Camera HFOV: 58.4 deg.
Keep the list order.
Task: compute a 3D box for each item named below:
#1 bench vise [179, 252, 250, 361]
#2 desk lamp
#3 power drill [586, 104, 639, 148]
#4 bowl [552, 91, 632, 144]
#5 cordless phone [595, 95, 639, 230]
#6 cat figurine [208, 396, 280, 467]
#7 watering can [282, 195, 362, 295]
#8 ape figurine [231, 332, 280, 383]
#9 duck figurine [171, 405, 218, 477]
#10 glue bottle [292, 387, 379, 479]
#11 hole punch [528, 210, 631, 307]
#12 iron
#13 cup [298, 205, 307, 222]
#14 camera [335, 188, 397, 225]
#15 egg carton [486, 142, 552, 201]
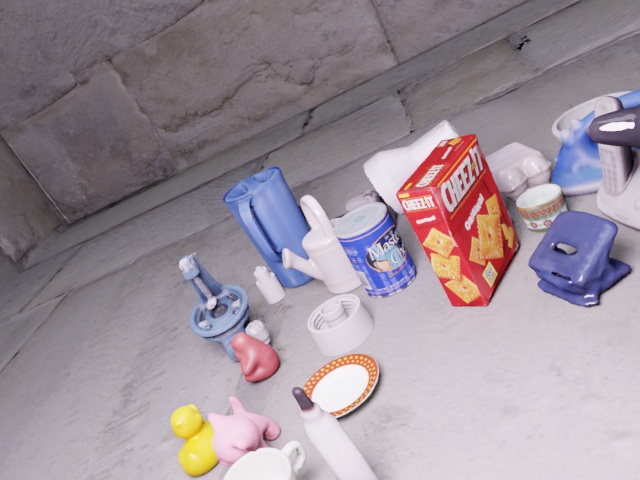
[{"bbox_3d":[-0.216,0.114,1.096,0.122,0.220,0.206,-39,24,-21],"label":"bench vise"},{"bbox_3d":[0.210,-0.096,1.037,0.203,0.214,0.118,-23,23,16],"label":"desk lamp"},{"bbox_3d":[0.473,-0.088,0.704,0.228,0.209,0.076,-13,27,34],"label":"power drill"},{"bbox_3d":[0.529,-0.207,1.073,0.167,0.075,0.167,-25,22,11],"label":"bowl"},{"bbox_3d":[0.449,-0.113,0.819,0.094,0.185,0.147,-30,22,-1],"label":"cordless phone"},{"bbox_3d":[-0.108,0.264,0.775,0.067,0.118,0.127,-28,22,5],"label":"cat figurine"},{"bbox_3d":[0.011,0.004,1.089,0.173,0.194,0.100,-42,25,-28],"label":"watering can"},{"bbox_3d":[-0.118,0.194,0.973,0.076,0.092,0.078,-17,25,27],"label":"ape figurine"},{"bbox_3d":[-0.191,0.292,0.859,0.077,0.086,0.104,-28,22,4],"label":"duck figurine"},{"bbox_3d":[0.013,0.226,0.636,0.037,0.173,0.078,-37,23,-17],"label":"glue bottle"},{"bbox_3d":[0.346,0.023,0.778,0.101,0.091,0.108,-34,23,-12],"label":"hole punch"},{"bbox_3d":[0.494,-0.173,0.953,0.257,0.142,0.119,-20,24,22],"label":"iron"},{"bbox_3d":[-0.063,-0.028,1.384,0.091,0.095,0.118,-21,24,20],"label":"cup"},{"bbox_3d":[0.086,-0.049,1.238,0.136,0.101,0.143,-20,24,23],"label":"camera"},{"bbox_3d":[0.374,-0.134,1.112,0.107,0.069,0.150,-29,22,2],"label":"egg carton"}]
